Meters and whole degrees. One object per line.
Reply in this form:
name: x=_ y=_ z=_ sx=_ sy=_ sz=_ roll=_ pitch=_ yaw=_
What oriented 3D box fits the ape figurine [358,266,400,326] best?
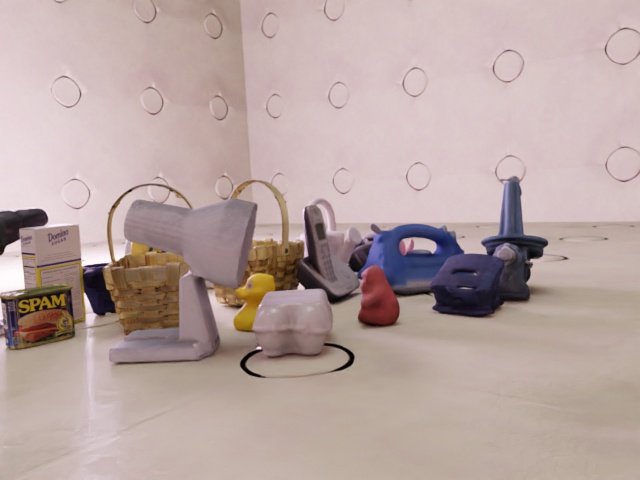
ape figurine: x=0.085 y=0.085 z=0.893 sx=0.075 sy=0.092 sz=0.078 roll=0 pitch=6 yaw=33

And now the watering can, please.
watering can: x=0.013 y=0.004 z=1.261 sx=0.172 sy=0.194 sz=0.101 roll=-1 pitch=6 yaw=17

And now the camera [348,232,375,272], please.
camera: x=0.119 y=0.032 z=1.414 sx=0.142 sy=0.101 sz=0.137 roll=1 pitch=7 yaw=37

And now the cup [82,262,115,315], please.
cup: x=-0.404 y=0.094 z=1.066 sx=0.091 sy=0.095 sz=0.118 roll=-3 pitch=5 yaw=3

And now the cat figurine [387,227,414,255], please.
cat figurine: x=0.179 y=0.029 z=1.317 sx=0.128 sy=0.118 sz=0.067 roll=-8 pitch=7 yaw=-44

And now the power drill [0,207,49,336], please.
power drill: x=-0.560 y=0.055 z=0.954 sx=0.075 sy=0.208 sz=0.230 roll=1 pitch=7 yaw=39

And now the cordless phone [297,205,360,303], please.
cordless phone: x=0.014 y=0.022 z=1.114 sx=0.094 sy=0.185 sz=0.148 roll=-1 pitch=6 yaw=23

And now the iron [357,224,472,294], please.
iron: x=0.208 y=0.029 z=1.168 sx=0.259 sy=0.141 sz=0.118 roll=-5 pitch=6 yaw=-23

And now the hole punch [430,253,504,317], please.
hole punch: x=0.246 y=0.072 z=0.948 sx=0.108 sy=0.091 sz=0.101 roll=1 pitch=7 yaw=37

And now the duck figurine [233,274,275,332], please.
duck figurine: x=-0.087 y=0.096 z=0.910 sx=0.104 sy=0.086 sz=0.077 roll=-3 pitch=5 yaw=1

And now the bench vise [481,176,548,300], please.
bench vise: x=0.363 y=-0.008 z=1.050 sx=0.121 sy=0.220 sz=0.207 roll=-2 pitch=5 yaw=7

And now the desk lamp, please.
desk lamp: x=-0.180 y=0.049 z=0.776 sx=0.203 sy=0.213 sz=0.118 roll=-3 pitch=5 yaw=0

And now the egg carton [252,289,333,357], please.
egg carton: x=-0.035 y=0.112 z=0.795 sx=0.107 sy=0.069 sz=0.150 roll=-3 pitch=5 yaw=0

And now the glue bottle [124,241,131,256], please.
glue bottle: x=-0.391 y=0.041 z=1.207 sx=0.037 sy=0.173 sz=0.078 roll=-4 pitch=5 yaw=-10
